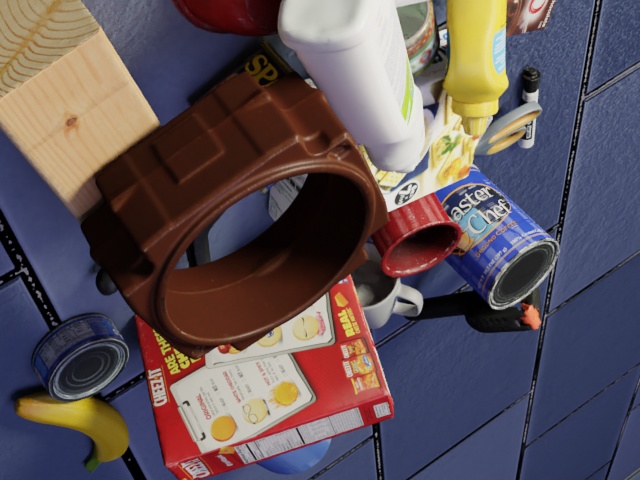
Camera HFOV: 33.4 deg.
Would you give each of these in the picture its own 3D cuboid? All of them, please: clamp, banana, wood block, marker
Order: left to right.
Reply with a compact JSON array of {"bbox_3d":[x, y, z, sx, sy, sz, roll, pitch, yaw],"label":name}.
[{"bbox_3d":[-0.170,-0.084,0.764,0.090,0.090,0.206,-36,149,-7],"label":"wood block"},{"bbox_3d":[-0.238,0.189,1.078,0.069,0.037,0.197,-37,149,-10],"label":"banana"},{"bbox_3d":[-0.117,-0.015,0.956,0.120,0.039,0.172,6,125,-52],"label":"clamp"},{"bbox_3d":[0.194,0.072,1.290,0.164,0.210,0.036,-34,112,-4],"label":"clamp"},{"bbox_3d":[0.235,-0.148,1.199,0.020,0.020,0.121,-32,148,-16],"label":"marker"}]

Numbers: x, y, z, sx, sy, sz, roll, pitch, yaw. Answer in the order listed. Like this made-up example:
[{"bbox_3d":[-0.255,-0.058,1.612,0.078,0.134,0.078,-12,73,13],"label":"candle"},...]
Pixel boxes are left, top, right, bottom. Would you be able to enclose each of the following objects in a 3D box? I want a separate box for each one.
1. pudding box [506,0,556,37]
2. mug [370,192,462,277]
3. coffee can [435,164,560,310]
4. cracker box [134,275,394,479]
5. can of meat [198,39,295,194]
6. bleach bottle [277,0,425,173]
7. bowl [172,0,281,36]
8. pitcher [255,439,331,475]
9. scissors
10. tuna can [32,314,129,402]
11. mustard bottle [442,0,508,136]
[{"bbox_3d":[0.192,-0.249,1.007,0.089,0.039,0.114,-17,141,-35],"label":"pudding box"},{"bbox_3d":[0.098,-0.018,1.133,0.093,0.081,0.117,-41,147,24],"label":"mug"},{"bbox_3d":[0.184,-0.005,1.202,0.102,0.140,0.103,-28,146,-21],"label":"coffee can"},{"bbox_3d":[-0.054,0.121,1.017,0.213,0.164,0.072,-18,147,0],"label":"cracker box"},{"bbox_3d":[-0.045,-0.100,0.872,0.084,0.102,0.057,-40,150,1],"label":"can of meat"},{"bbox_3d":[0.040,-0.120,0.834,0.250,0.068,0.102,60,37,-58],"label":"bleach bottle"},{"bbox_3d":[-0.032,-0.210,0.795,0.162,0.055,0.162,-28,147,-21],"label":"bowl"},{"bbox_3d":[-0.053,0.184,1.179,0.145,0.149,0.242,-39,152,-4],"label":"pitcher"},{"bbox_3d":[0.156,-0.091,1.184,0.202,0.016,0.096,-31,165,5],"label":"scissors"},{"bbox_3d":[-0.223,0.112,1.000,0.086,0.034,0.086,-28,146,-21],"label":"tuna can"},{"bbox_3d":[0.135,-0.184,0.922,0.096,0.058,0.192,-62,151,-64],"label":"mustard bottle"}]
